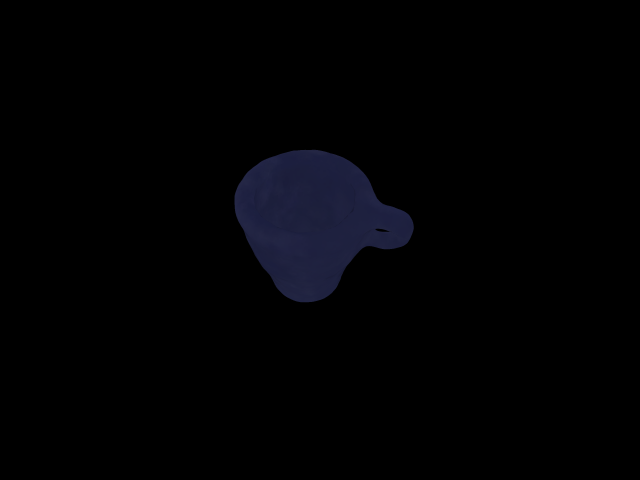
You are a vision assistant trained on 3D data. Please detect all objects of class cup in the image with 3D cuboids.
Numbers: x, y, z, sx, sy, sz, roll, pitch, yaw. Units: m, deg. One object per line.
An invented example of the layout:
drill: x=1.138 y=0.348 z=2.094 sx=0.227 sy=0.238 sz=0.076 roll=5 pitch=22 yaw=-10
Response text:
cup: x=0.004 y=0.001 z=0.400 sx=0.117 sy=0.095 sz=0.092 roll=12 pitch=50 yaw=10
